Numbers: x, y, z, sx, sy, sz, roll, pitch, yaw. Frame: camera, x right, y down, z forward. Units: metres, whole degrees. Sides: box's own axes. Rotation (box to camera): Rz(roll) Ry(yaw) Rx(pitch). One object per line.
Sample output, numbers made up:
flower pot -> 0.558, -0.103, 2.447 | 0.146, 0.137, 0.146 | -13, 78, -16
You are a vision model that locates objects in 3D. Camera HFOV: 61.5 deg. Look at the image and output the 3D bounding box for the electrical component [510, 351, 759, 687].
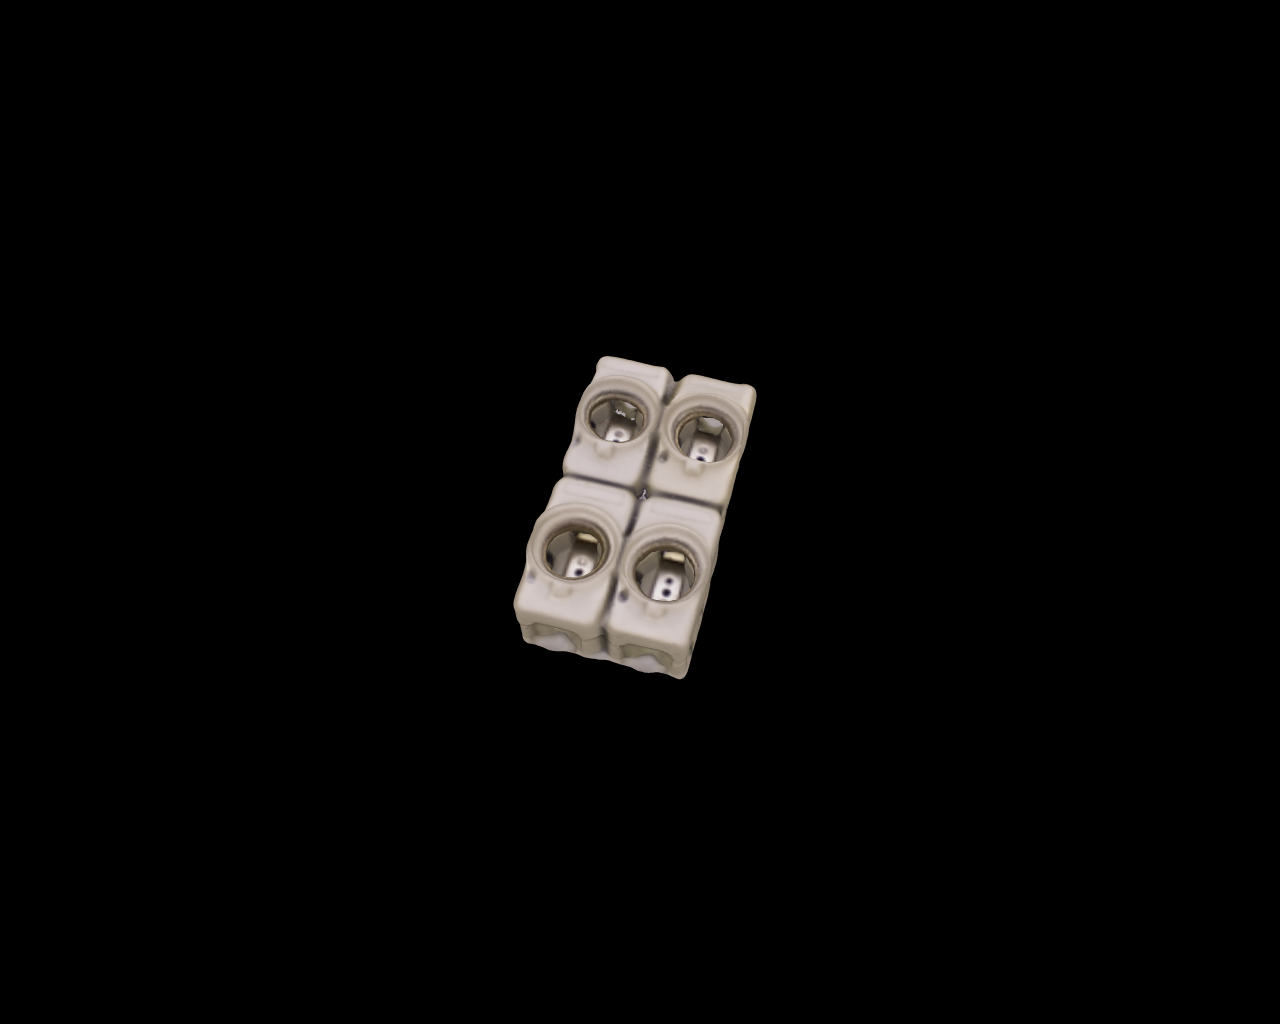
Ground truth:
electrical component -> 0.001, -0.003, 0.650 | 0.105, 0.186, 0.060 | 13, -28, 7
